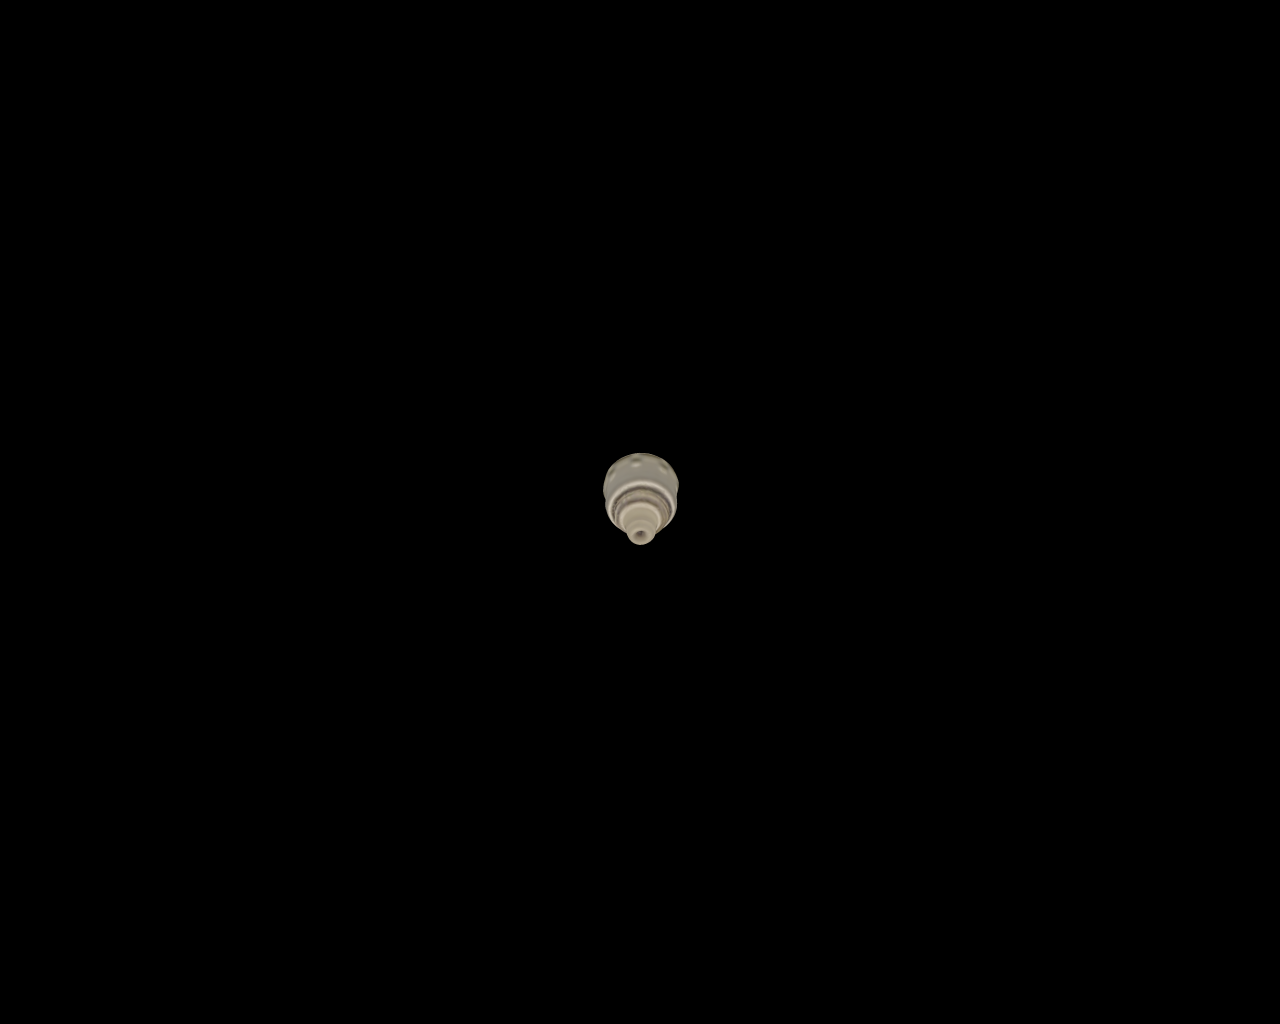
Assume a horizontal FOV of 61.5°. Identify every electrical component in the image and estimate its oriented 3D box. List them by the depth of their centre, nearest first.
[{"bbox_3d":[0.001,-0.003,0.650,0.048,0.048,0.062,0,34,0],"label":"electrical component"}]
